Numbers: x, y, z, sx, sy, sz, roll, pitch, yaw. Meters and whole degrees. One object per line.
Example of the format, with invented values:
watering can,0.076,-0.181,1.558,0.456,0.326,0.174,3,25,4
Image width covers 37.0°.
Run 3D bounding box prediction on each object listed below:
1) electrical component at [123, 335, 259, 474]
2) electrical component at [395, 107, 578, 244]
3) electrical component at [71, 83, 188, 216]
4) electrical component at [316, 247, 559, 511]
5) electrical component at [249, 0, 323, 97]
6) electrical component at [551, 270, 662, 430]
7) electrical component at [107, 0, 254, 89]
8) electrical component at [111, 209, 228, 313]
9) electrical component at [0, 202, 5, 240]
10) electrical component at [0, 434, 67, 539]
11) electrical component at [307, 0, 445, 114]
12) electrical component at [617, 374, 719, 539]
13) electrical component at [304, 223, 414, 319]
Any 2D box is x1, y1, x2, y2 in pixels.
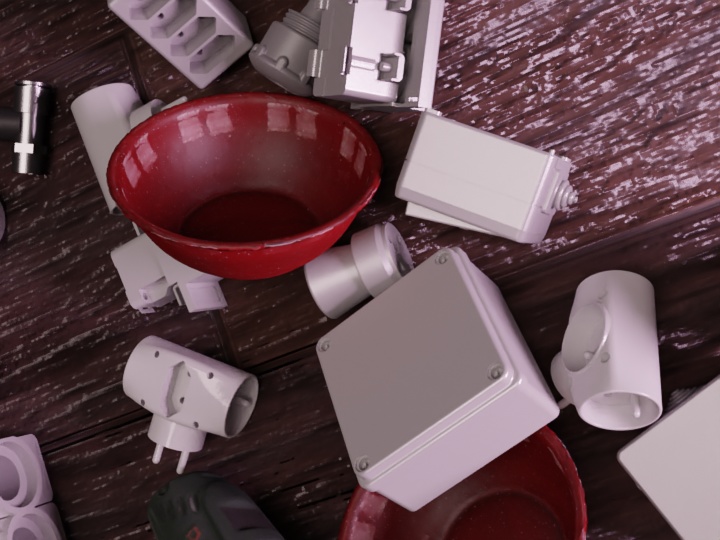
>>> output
electrical component,-0.115,0.092,0.699,0.077,0.043,0.079,19,96,18
electrical component,0.076,-0.047,0.620,0.096,0.062,0.061,22,98,18
electrical component,-0.142,-0.087,0.707,0.079,0.044,0.077,-25,82,18
electrical component,0.041,0.061,0.612,0.109,0.056,0.108,-37,43,16
electrical component,-0.036,-0.143,0.670,0.048,0.048,0.062,32,94,17
electrical component,0.133,0.052,0.602,0.044,0.077,0.079,19,143,-16
electrical component,-0.117,-0.173,0.687,0.047,0.083,0.075,-36,41,16
electrical component,-0.124,-0.006,0.704,0.064,0.042,0.081,-27,81,22
electrical component,-0.286,-0.034,0.759,0.055,0.045,0.045,-4,89,20
electrical component,-0.242,0.193,0.721,0.062,0.089,0.150,-21,84,19
electrical component,0.012,-0.158,0.635,0.079,0.063,0.121,13,97,59
electrical component,0.203,0.106,0.583,0.100,0.048,0.099,-41,77,16
electrical component,0.000,0.000,0.657,0.055,0.045,0.045,-22,83,18
